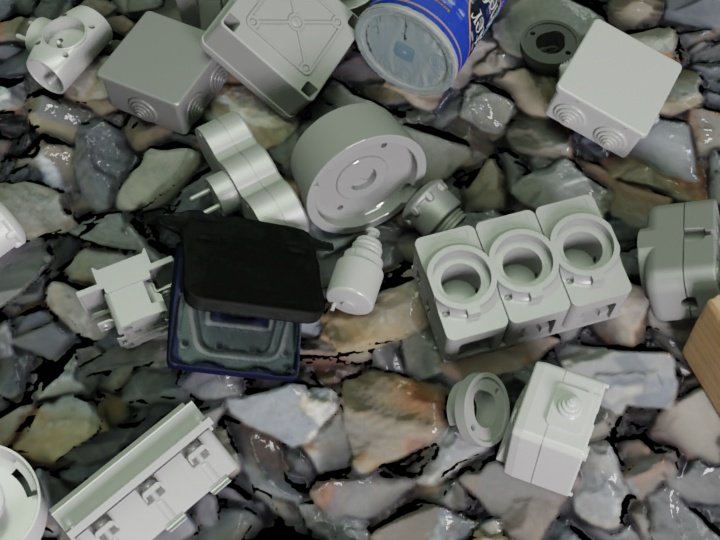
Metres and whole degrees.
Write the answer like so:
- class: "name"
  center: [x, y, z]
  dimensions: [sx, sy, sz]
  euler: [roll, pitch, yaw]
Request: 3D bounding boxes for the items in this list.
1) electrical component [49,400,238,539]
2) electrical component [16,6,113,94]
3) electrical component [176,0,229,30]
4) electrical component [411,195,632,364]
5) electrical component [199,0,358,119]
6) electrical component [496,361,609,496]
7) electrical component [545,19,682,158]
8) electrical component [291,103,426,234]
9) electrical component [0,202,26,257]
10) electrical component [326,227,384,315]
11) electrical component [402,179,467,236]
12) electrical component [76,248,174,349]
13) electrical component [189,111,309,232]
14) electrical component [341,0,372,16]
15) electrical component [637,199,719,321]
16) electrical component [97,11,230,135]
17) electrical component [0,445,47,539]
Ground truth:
- class: "electrical component"
  center: [-0.153, 0.157, 0.771]
  dimensions: [0.121, 0.079, 0.063]
  euler: [-39, 94, -19]
- class: "electrical component"
  center: [-0.289, -0.215, 1.018]
  dimensions: [0.079, 0.044, 0.077]
  euler: [25, 63, 16]
- class: "electrical component"
  center: [-0.139, -0.265, 1.013]
  dimensions: [0.062, 0.096, 0.061]
  euler: [23, 63, 15]
- class: "electrical component"
  center: [0.126, 0.005, 0.852]
  dimensions: [0.150, 0.061, 0.089]
  euler: [-15, 66, -7]
- class: "electrical component"
  center: [-0.070, -0.213, 0.974]
  dimensions: [0.109, 0.056, 0.108]
  euler: [39, 62, -17]
- class: "electrical component"
  center: [0.137, 0.111, 0.773]
  dimensions: [0.061, 0.096, 0.061]
  euler: [18, 61, 13]
- class: "electrical component"
  center: [0.222, -0.159, 0.952]
  dimensions: [0.100, 0.048, 0.099]
  euler: [30, 66, 4]
- class: "electrical component"
  center: [-0.006, -0.089, 0.897]
  dimensions: [0.108, 0.108, 0.060]
  euler: [-22, 54, -11]
- class: "electrical component"
  center: [-0.318, -0.027, 0.906]
  dimensions: [0.062, 0.048, 0.048]
  euler: [-39, 65, -12]
- class: "electrical component"
  center: [0.000, 0.000, 0.879]
  dimensions: [0.040, 0.040, 0.078]
  euler: [13, 60, 10]
- class: "electrical component"
  center: [0.070, -0.042, 0.901]
  dimensions: [0.062, 0.048, 0.048]
  euler: [44, 69, 6]
- class: "electrical component"
  center: [-0.182, 0.025, 0.870]
  dimensions: [0.081, 0.042, 0.063]
  euler: [-23, 63, -10]
- class: "electrical component"
  center: [-0.109, -0.069, 0.918]
  dimensions: [0.074, 0.052, 0.138]
  euler: [-28, 62, -14]
- class: "electrical component"
  center: [-0.021, -0.279, 1.050]
  dimensions: [0.099, 0.064, 0.099]
  euler: [0, 72, 0]
- class: "electrical component"
  center: [0.255, -0.008, 0.853]
  dimensions: [0.059, 0.053, 0.095]
  euler: [-6, 43, 23]
- class: "electrical component"
  center: [-0.178, -0.180, 0.990]
  dimensions: [0.100, 0.048, 0.099]
  euler: [23, 62, 15]
- class: "electrical component"
  center: [-0.279, 0.177, 0.783]
  dimensions: [0.099, 0.064, 0.099]
  euler: [6, 59, -10]
